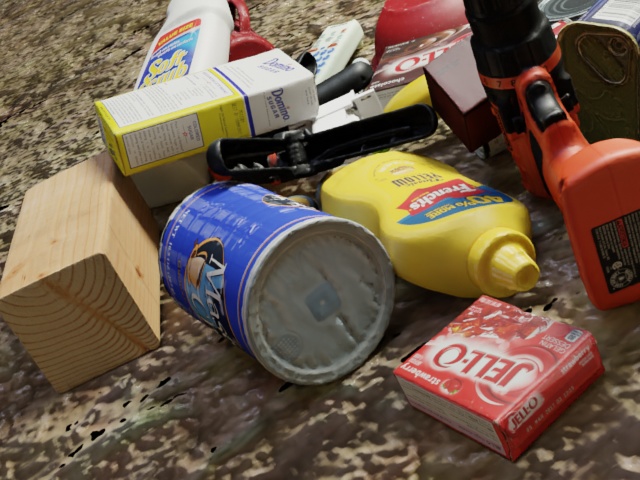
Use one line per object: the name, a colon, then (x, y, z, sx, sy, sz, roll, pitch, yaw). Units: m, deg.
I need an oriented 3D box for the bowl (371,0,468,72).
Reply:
bowl: (0.115, -0.224, 1.048, 0.162, 0.055, 0.162, -21, 27, 11)

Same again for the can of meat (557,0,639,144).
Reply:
can of meat: (0.207, -0.119, 0.721, 0.058, 0.102, 0.083, 17, 46, 36)

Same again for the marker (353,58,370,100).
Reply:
marker: (0.033, -0.141, 1.017, 0.020, 0.020, 0.121, -17, 28, 20)

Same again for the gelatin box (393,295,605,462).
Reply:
gelatin box: (0.094, 0.070, 0.568, 0.073, 0.030, 0.089, -38, 28, -19)

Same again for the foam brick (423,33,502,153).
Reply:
foam brick: (0.119, -0.111, 0.737, 0.078, 0.051, 0.053, -34, 60, -2)

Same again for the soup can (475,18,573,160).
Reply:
soup can: (0.153, -0.112, 0.798, 0.102, 0.068, 0.068, -28, 26, 1)

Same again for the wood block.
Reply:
wood block: (-0.187, 0.017, 0.859, 0.090, 0.091, 0.206, -25, 26, 4)

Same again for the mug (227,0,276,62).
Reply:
mug: (-0.089, -0.196, 1.129, 0.093, 0.117, 0.082, -2, 22, -25)

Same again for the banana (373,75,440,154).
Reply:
banana: (0.126, -0.128, 0.857, 0.198, 0.037, 0.069, -25, -11, 1)

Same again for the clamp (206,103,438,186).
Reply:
clamp: (-0.026, -0.064, 0.807, 0.164, 0.036, 0.210, -10, 0, -21)

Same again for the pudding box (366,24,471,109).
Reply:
pudding box: (0.105, -0.151, 0.943, 0.114, 0.039, 0.090, -13, 30, 26)

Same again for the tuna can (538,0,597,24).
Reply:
tuna can: (0.226, -0.194, 0.914, 0.086, 0.033, 0.086, -22, 27, 11)

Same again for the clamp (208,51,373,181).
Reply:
clamp: (-0.029, -0.113, 0.981, 0.171, 0.039, 0.120, -52, 27, -18)

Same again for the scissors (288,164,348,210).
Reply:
scissors: (-0.005, 0.001, 0.801, 0.096, 0.016, 0.201, -19, 27, 19)

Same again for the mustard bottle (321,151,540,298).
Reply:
mustard bottle: (0.079, -0.007, 0.684, 0.096, 0.058, 0.192, -12, 22, -20)

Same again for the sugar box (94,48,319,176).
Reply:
sugar box: (-0.098, -0.112, 0.914, 0.176, 0.048, 0.093, -16, 29, -16)

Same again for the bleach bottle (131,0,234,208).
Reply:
bleach bottle: (-0.139, -0.156, 1.044, 0.103, 0.068, 0.250, -13, 54, 29)

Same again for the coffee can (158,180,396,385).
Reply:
coffee can: (-0.032, 0.023, 0.689, 0.102, 0.103, 0.140, -36, 27, -18)

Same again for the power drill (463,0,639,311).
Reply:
power drill: (0.140, -0.065, 0.617, 0.057, 0.184, 0.187, -24, 36, 8)
